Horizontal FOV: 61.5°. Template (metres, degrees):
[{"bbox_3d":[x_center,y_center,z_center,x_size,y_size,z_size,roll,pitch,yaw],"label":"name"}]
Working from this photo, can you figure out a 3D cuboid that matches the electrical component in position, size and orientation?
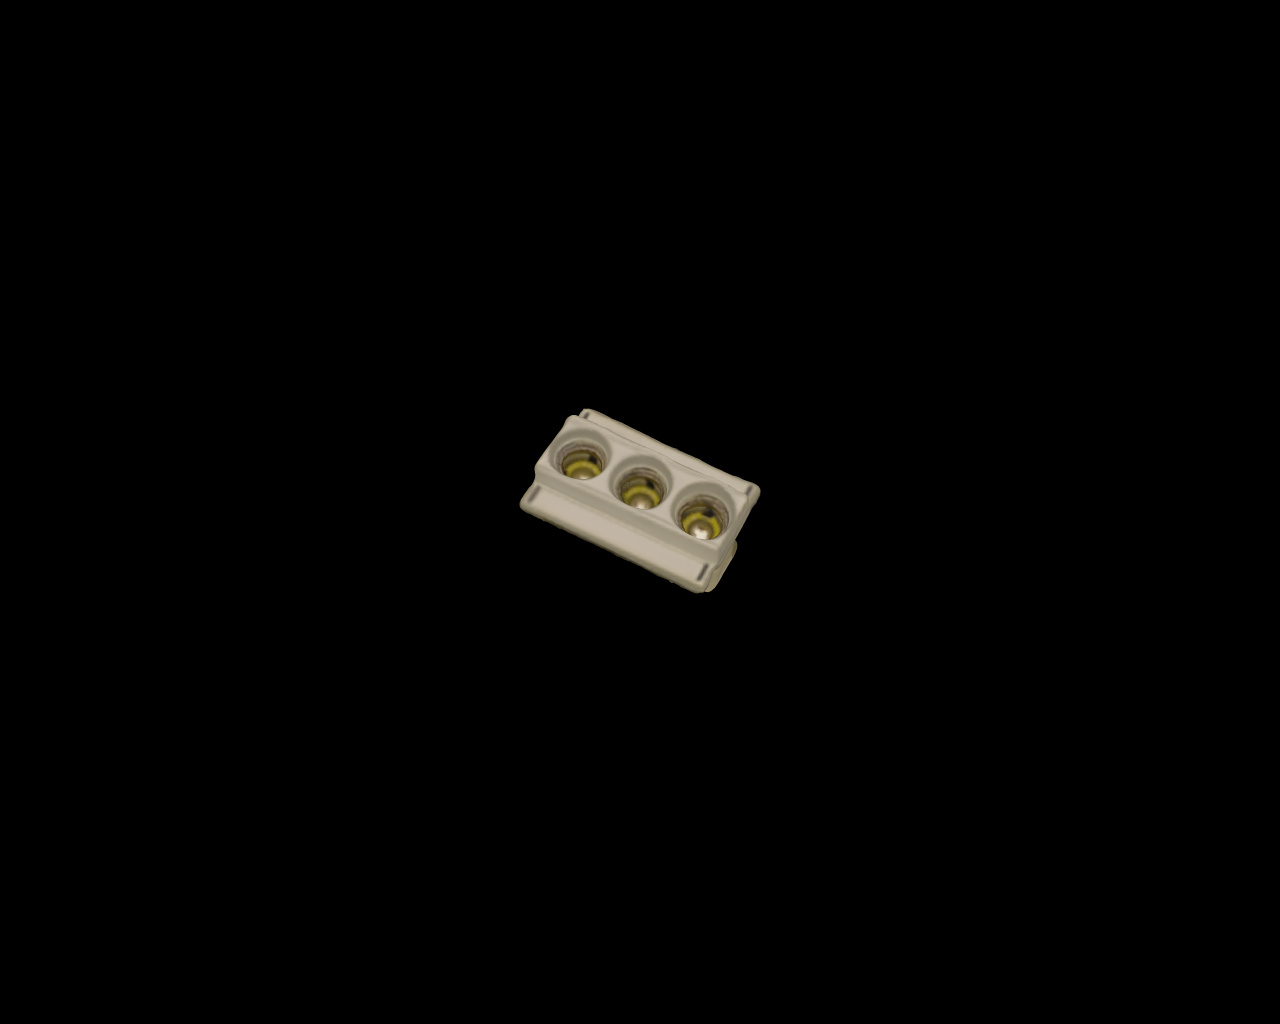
[{"bbox_3d":[0.001,-0.003,0.650,0.121,0.079,0.063,25,-27,14],"label":"electrical component"}]
